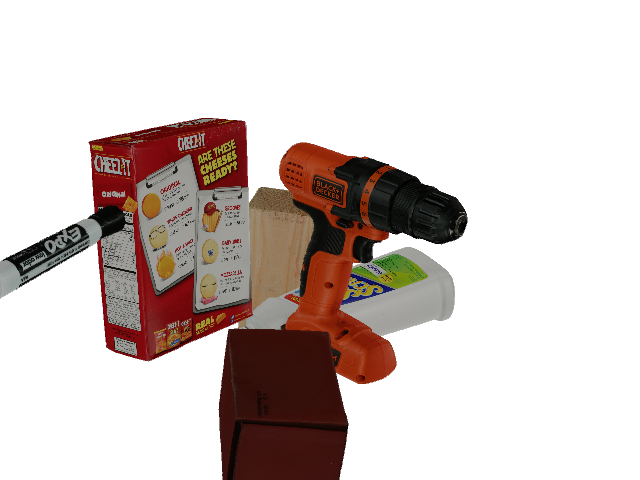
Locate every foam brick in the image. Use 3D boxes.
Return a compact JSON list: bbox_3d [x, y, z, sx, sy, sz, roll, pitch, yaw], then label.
[{"bbox_3d":[-0.020,0.084,0.507,0.053,0.051,0.078,4,27,-8],"label":"foam brick"}]

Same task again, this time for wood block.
[{"bbox_3d":[-0.056,0.042,1.455,0.090,0.206,0.090,9,22,6],"label":"wood block"}]

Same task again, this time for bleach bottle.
[{"bbox_3d":[0.021,0.081,1.188,0.250,0.068,0.103,-18,34,-26],"label":"bleach bottle"}]

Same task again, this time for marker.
[{"bbox_3d":[-0.160,0.004,0.653,0.020,0.020,0.120,0,20,29],"label":"marker"}]

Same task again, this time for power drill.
[{"bbox_3d":[0.036,0.023,0.905,0.185,0.188,0.057,24,27,38],"label":"power drill"}]

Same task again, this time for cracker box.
[{"bbox_3d":[-0.147,-0.006,1.076,0.072,0.214,0.163,9,18,35],"label":"cracker box"}]
